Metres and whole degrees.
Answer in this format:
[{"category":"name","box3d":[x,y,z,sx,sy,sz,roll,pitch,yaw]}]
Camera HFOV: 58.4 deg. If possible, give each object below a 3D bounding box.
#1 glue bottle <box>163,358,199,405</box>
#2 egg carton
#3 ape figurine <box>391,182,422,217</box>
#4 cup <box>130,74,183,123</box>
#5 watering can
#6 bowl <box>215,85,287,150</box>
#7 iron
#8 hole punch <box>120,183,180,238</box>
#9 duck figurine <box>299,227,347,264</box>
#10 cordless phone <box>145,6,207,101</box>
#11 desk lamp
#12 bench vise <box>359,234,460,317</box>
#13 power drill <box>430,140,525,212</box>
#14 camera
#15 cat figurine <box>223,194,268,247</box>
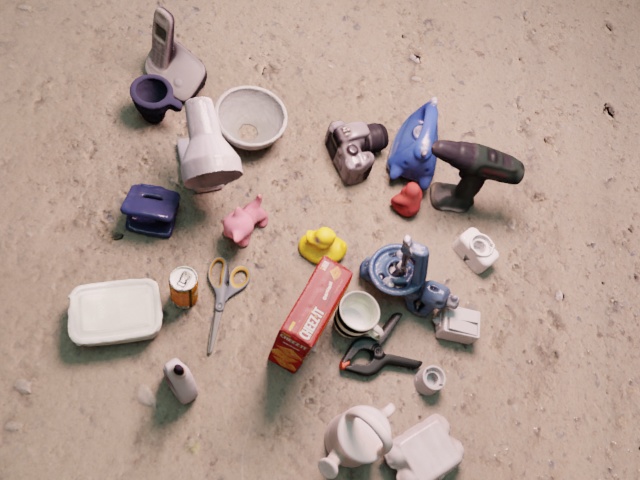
[{"category":"glue bottle","box3d":[-0.247,0.241,1.008,0.037,0.173,0.078,-35,77,-24]},{"category":"egg carton","box3d":[0.198,0.407,1.090,0.150,0.069,0.107,-25,73,-22]},{"category":"ape figurine","box3d":[0.205,-0.100,1.311,0.078,0.092,0.076,-6,67,-15]},{"category":"cup","box3d":[-0.359,-0.300,1.274,0.118,0.095,0.092,24,63,-1]},{"category":"watering can","box3d":[0.072,0.353,1.017,0.101,0.194,0.173,29,63,2]},{"category":"bowl","box3d":[-0.161,-0.268,1.315,0.167,0.074,0.167,5,65,-10]},{"category":"iron","box3d":[0.245,-0.257,1.364,0.118,0.141,0.258,18,63,-4]},{"category":"hole punch","box3d":[-0.347,-0.071,1.174,0.109,0.091,0.101,10,64,-8]},{"category":"duck figurine","box3d":[0.011,0.004,1.223,0.104,0.086,0.077,11,64,-7]},{"category":"cordless phone","box3d":[-0.323,-0.417,1.285,0.147,0.185,0.094,37,64,6]},{"category":"desk lamp","box3d":[-0.238,-0.179,1.180,0.118,0.213,0.203,-11,69,-17]},{"category":"bench vise","box3d":[0.198,0.061,1.164,0.207,0.219,0.121,13,64,-6]},{"category":"power drill","box3d":[0.328,-0.145,1.294,0.230,0.208,0.075,5,65,-10]},{"category":"camera","box3d":[0.098,-0.222,1.338,0.137,0.100,0.143,-16,70,-19]},{"category":"cat figurine","box3d":[-0.157,-0.043,1.189,0.067,0.117,0.128,34,63,4]}]
